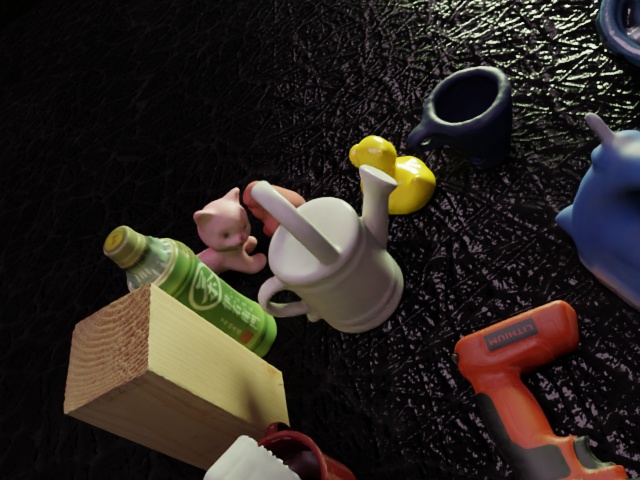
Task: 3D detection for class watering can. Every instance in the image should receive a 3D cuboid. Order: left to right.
[{"bbox_3d":[0.004,0.001,0.564,0.100,0.195,0.173,16,68,41],"label":"watering can"}]

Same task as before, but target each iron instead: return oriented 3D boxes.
[{"bbox_3d":[0.287,0.002,0.404,0.118,0.142,0.257,-41,44,1],"label":"iron"}]

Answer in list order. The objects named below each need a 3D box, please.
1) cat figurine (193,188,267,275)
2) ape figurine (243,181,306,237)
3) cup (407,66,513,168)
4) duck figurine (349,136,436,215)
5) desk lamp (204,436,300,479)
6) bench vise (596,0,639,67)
[{"bbox_3d":[-0.129,0.002,0.711,0.128,0.118,0.067,-39,44,4],"label":"cat figurine"},{"bbox_3d":[-0.062,-0.040,0.715,0.076,0.092,0.077,-25,47,17],"label":"ape figurine"},{"bbox_3d":[0.158,-0.114,0.616,0.117,0.095,0.091,-34,45,8],"label":"cup"},{"bbox_3d":[0.076,-0.081,0.654,0.104,0.086,0.077,27,76,44],"label":"duck figurine"},{"bbox_3d":[-0.037,0.258,0.383,0.117,0.214,0.203,19,70,42],"label":"desk lamp"},{"bbox_3d":[0.294,-0.241,0.527,0.121,0.220,0.206,-39,44,3],"label":"bench vise"}]
